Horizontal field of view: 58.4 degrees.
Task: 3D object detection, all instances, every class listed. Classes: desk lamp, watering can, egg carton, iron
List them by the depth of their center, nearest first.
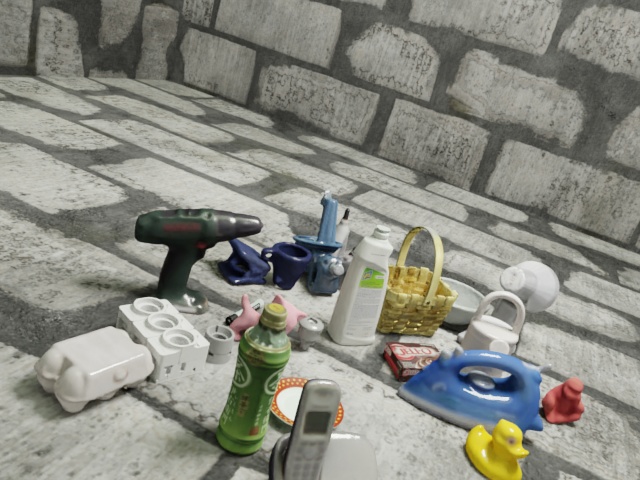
[{"bbox_3d":[-0.322,0.185,0.829,0.107,0.069,0.151,28,23,27],"label":"egg carton"},{"bbox_3d":[0.282,0.253,1.029,0.258,0.141,0.118,15,20,-5],"label":"iron"},{"bbox_3d":[0.349,0.196,1.153,0.101,0.194,0.172,11,21,-15],"label":"watering can"},{"bbox_3d":[0.440,0.152,1.311,0.117,0.213,0.204,32,25,36],"label":"desk lamp"}]

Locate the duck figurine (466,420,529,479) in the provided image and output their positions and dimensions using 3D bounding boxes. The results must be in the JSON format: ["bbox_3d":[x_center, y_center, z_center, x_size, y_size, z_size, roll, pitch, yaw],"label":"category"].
[{"bbox_3d":[0.289,0.328,0.920,0.078,0.086,0.104,2,25,-35],"label":"duck figurine"}]

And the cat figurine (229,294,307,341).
[{"bbox_3d":[-0.095,0.143,1.050,0.127,0.118,0.067,23,21,15],"label":"cat figurine"}]

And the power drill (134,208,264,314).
[{"bbox_3d":[-0.240,0.032,1.091,0.230,0.208,0.075,10,21,-18],"label":"power drill"}]

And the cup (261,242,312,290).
[{"bbox_3d":[-0.085,0.062,1.298,0.118,0.095,0.091,6,23,-27],"label":"cup"}]

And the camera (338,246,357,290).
[{"bbox_3d":[0.122,0.080,1.409,0.136,0.101,0.144,30,24,30],"label":"camera"}]

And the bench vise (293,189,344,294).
[{"bbox_3d":[0.021,0.005,1.352,0.122,0.220,0.206,-2,28,-42],"label":"bench vise"}]

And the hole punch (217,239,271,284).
[{"bbox_3d":[-0.167,0.041,1.295,0.101,0.091,0.108,1,25,-36],"label":"hole punch"}]

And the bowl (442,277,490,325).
[{"bbox_3d":[0.322,0.160,1.398,0.167,0.075,0.167,15,20,-5],"label":"bowl"}]

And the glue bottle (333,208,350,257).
[{"bbox_3d":[0.048,-0.001,1.454,0.037,0.173,0.078,24,21,18],"label":"glue bottle"}]

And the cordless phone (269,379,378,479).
[{"bbox_3d":[0.017,0.263,0.731,0.148,0.185,0.094,7,23,-25],"label":"cordless phone"}]

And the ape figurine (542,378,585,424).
[{"bbox_3d":[0.479,0.308,1.114,0.077,0.092,0.076,24,21,17],"label":"ape figurine"}]
